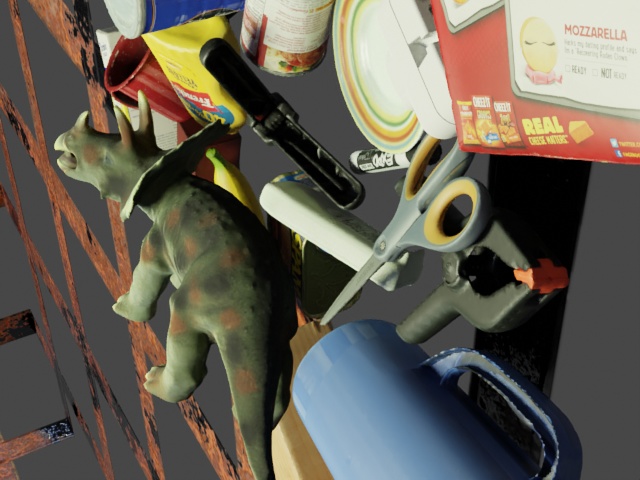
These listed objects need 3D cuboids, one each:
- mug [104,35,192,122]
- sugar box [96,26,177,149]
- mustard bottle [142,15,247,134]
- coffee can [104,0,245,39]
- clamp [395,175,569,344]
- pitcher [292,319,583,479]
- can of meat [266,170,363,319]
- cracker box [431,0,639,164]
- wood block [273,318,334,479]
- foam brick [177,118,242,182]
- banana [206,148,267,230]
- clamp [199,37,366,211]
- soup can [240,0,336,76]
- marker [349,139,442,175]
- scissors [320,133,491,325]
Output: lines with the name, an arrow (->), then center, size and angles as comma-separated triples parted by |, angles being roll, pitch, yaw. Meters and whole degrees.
mug -> -0.162, -0.164, 1.063 | 0.117, 0.081, 0.093 | -32, 43, 37
sugar box -> -0.172, -0.148, 1.143 | 0.048, 0.093, 0.176 | 29, 133, 61
mustard bottle -> -0.102, -0.149, 0.971 | 0.096, 0.058, 0.191 | 29, 166, 21
coffee can -> -0.095, -0.223, 0.829 | 0.103, 0.140, 0.103 | 50, 150, 43
clamp -> 0.095, 0.007, 0.697 | 0.172, 0.039, 0.120 | -12, 88, 61
pitcher -> 0.079, 0.154, 0.762 | 0.243, 0.149, 0.145 | 50, 166, 49
can of meat -> -0.006, 0.001, 0.915 | 0.084, 0.057, 0.102 | -126, 28, -44
cracker box -> 0.115, -0.146, 0.482 | 0.164, 0.072, 0.214 | 14, 120, 63
wood block -> -0.005, 0.189, 1.018 | 0.206, 0.090, 0.090 | 69, 158, 7
foam brick -> -0.116, -0.089, 1.108 | 0.051, 0.053, 0.078 | 58, 154, 33
banana -> -0.076, 0.005, 1.076 | 0.037, 0.069, 0.198 | -20, 83, 28
clamp -> -0.031, -0.091, 0.867 | 0.164, 0.036, 0.210 | 47, -179, -5
soup can -> -0.020, -0.179, 0.782 | 0.068, 0.068, 0.102 | 60, 156, 26
marker -> 0.053, -0.060, 0.770 | 0.121, 0.020, 0.020 | 0, 108, 67
scissors -> 0.056, 0.011, 0.709 | 0.202, 0.016, 0.096 | -63, 33, 28
